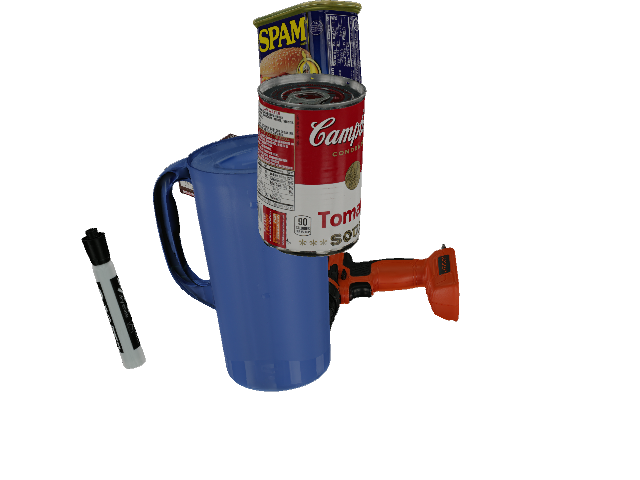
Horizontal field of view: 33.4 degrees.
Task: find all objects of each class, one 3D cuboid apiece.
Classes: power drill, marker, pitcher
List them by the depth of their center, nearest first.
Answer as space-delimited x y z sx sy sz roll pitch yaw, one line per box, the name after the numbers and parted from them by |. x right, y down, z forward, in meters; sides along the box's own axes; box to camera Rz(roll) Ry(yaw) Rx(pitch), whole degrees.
-0.168 0.047 0.867 0.020 0.121 0.020 -13 18 4 | marker
-0.063 0.022 1.058 0.144 0.243 0.149 -20 26 -35 | pitcher
0.066 0.057 1.240 0.187 0.057 0.184 1 28 5 | power drill

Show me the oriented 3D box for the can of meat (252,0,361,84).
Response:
-0.010 -0.148 0.889 0.057 0.084 0.102 -5 2 -36 | can of meat

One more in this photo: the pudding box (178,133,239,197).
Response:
-0.104 -0.083 1.292 0.090 0.039 0.113 19 39 26 | pudding box

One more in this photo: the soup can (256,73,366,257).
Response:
-0.007 -0.049 0.684 0.068 0.102 0.068 1 24 -1 | soup can
